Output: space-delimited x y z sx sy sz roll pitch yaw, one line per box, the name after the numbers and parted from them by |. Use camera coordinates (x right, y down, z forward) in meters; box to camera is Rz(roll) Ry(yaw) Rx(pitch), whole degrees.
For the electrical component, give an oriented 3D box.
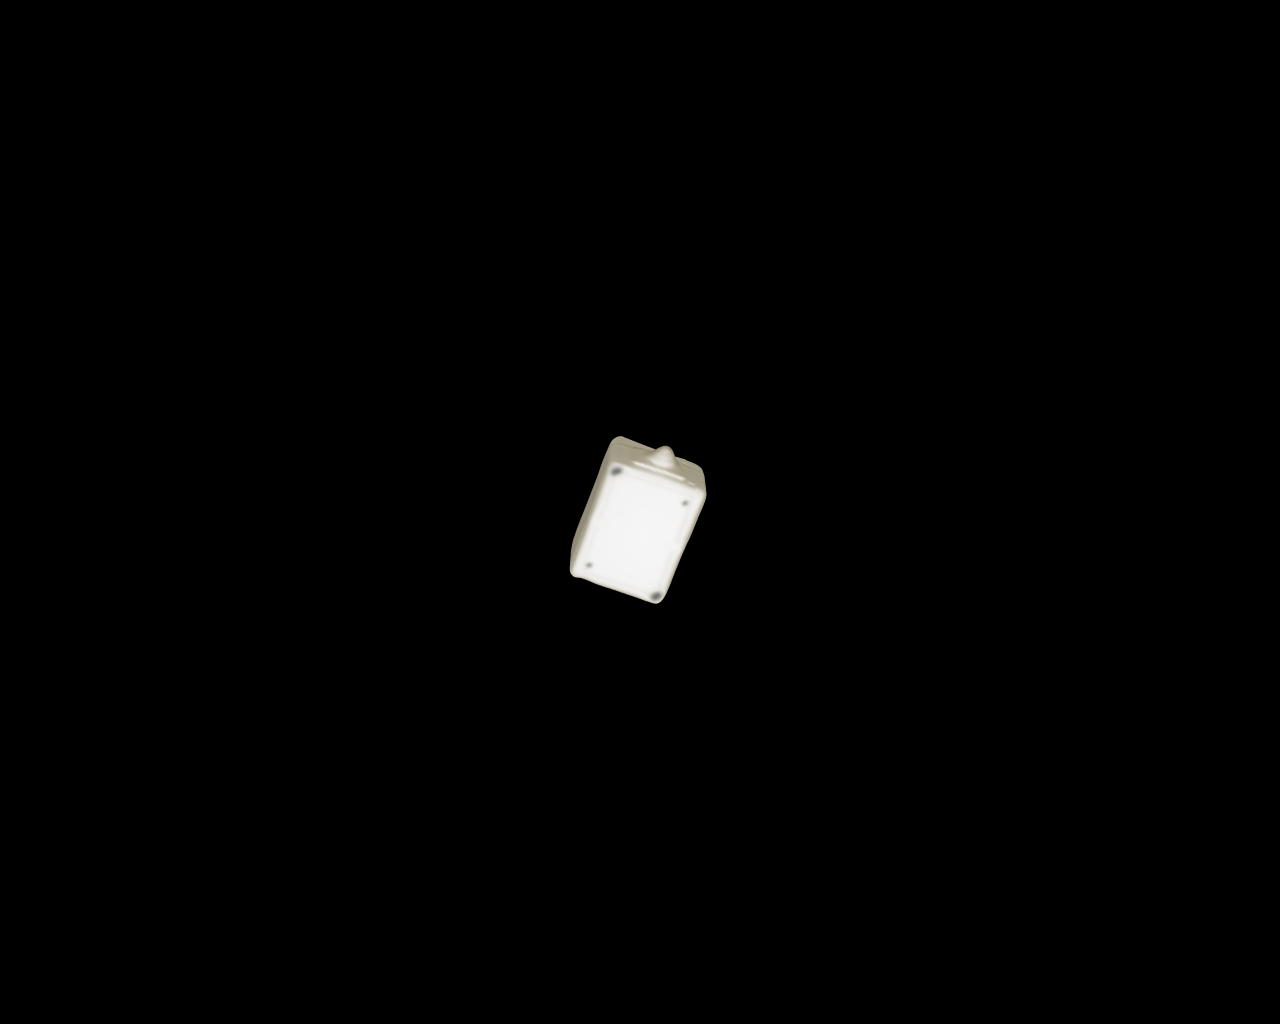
0.001 -0.003 0.650 0.062 0.096 0.061 19 20 -7 | electrical component
